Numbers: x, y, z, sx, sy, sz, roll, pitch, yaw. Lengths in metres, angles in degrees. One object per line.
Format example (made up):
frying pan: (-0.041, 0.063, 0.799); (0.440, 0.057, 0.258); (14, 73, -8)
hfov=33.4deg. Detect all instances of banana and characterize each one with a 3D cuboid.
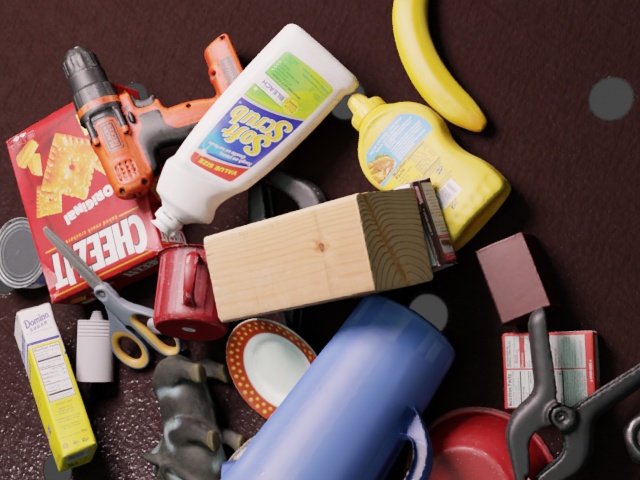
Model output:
banana: (0.115, -0.196, 1.093); (0.070, 0.037, 0.198); (-18, 78, 23)

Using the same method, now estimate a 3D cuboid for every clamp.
clamp: (-0.007, 0.001, 1.132); (0.165, 0.036, 0.210); (-28, 78, 19)
clamp: (0.212, 0.150, 0.972); (0.120, 0.039, 0.171); (33, 89, 16)

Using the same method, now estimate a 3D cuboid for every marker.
marker: (-0.139, 0.095, 1.195); (0.121, 0.020, 0.020); (-4, 83, 25)

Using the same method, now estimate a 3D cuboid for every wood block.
wood block: (-0.006, 0.017, 1.029); (0.207, 0.090, 0.091); (-14, 86, 42)

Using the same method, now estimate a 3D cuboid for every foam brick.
foam brick: (0.191, 0.038, 1.025); (0.051, 0.052, 0.078); (-24, 75, 22)

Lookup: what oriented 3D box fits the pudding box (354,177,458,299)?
pudding box: (0.070, -0.001, 1.048); (0.114, 0.039, 0.090); (-23, 82, 39)

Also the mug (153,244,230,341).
mug: (-0.133, 0.054, 1.134); (0.093, 0.117, 0.081); (5, 67, -3)

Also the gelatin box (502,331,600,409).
gelatin box: (0.220, 0.124, 1.016); (0.089, 0.030, 0.073); (-4, 85, 24)

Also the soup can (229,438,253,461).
soup can: (-0.041, 0.255, 1.106); (0.102, 0.068, 0.068); (46, 104, 21)

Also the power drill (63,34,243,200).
power drill: (-0.173, -0.156, 1.173); (0.187, 0.057, 0.184); (-24, 81, -4)

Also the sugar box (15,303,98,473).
sugar box: (-0.306, 0.171, 1.228); (0.176, 0.048, 0.093); (65, 155, 15)

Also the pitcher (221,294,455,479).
pitcher: (0.031, 0.180, 1.013); (0.149, 0.145, 0.242); (37, 77, -7)

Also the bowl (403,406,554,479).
bowl: (0.147, 0.242, 1.025); (0.162, 0.055, 0.162); (-2, 84, 25)

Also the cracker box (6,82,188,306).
cracker box: (-0.261, -0.051, 1.239); (0.164, 0.072, 0.214); (-24, 76, 21)

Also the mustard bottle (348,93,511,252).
mustard bottle: (0.095, -0.082, 1.079); (0.192, 0.058, 0.096); (47, 109, 21)

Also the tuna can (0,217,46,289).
tuna can: (-0.355, 0.017, 1.298); (0.086, 0.033, 0.086); (-3, 84, 25)

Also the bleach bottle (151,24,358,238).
bleach bottle: (-0.078, -0.101, 1.114); (0.102, 0.068, 0.251); (40, 89, -10)

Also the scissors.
scissors: (-0.245, 0.075, 1.198); (0.201, 0.016, 0.096); (36, 123, -5)
